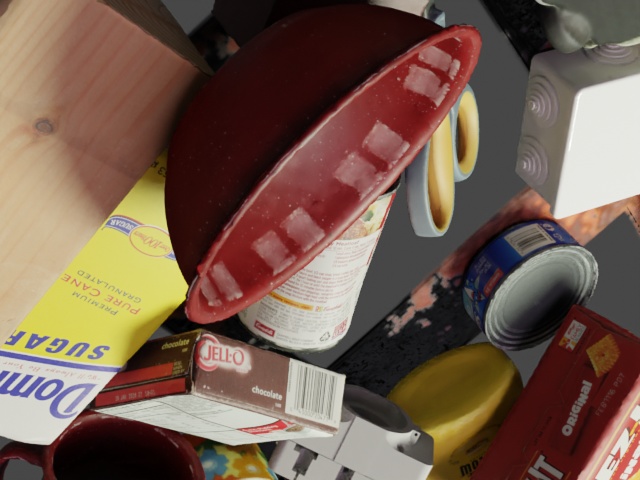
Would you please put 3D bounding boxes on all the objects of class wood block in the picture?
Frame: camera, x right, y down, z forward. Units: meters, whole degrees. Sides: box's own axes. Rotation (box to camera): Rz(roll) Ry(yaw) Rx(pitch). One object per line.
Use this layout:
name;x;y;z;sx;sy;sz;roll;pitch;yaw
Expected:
wood block;-0.149;-0.026;0.437;0.206;0.090;0.090;-48;134;12

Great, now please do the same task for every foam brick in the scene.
foam brick;-0.001;-0.107;0.486;0.078;0.053;0.051;8;121;-35

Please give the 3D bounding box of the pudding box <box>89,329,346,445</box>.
pudding box;-0.056;0.084;0.589;0.090;0.039;0.113;-14;151;42

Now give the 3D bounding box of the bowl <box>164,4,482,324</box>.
bowl;-0.010;-0.041;0.432;0.162;0.055;0.162;-42;168;-11

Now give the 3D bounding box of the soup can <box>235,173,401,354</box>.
soup can;-0.004;0.001;0.563;0.068;0.068;0.102;-4;128;-29

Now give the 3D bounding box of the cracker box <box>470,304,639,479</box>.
cracker box;0.195;0.155;0.752;0.164;0.072;0.213;-59;146;-1

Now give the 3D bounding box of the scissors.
scissors;0.062;-0.102;0.546;0.096;0.016;0.202;-33;125;-60

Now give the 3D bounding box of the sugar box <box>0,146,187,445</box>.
sugar box;-0.120;0.022;0.526;0.176;0.048;0.093;-49;135;11

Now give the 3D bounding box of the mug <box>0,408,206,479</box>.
mug;-0.132;0.151;0.605;0.117;0.093;0.082;22;122;-8

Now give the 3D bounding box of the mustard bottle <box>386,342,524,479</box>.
mustard bottle;0.108;0.159;0.768;0.096;0.058;0.191;-30;136;-9

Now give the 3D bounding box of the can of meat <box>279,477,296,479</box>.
can of meat;0.015;0.190;0.740;0.083;0.057;0.102;-23;135;-17

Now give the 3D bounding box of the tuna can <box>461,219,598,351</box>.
tuna can;0.135;0.029;0.694;0.086;0.034;0.086;-16;132;-19
